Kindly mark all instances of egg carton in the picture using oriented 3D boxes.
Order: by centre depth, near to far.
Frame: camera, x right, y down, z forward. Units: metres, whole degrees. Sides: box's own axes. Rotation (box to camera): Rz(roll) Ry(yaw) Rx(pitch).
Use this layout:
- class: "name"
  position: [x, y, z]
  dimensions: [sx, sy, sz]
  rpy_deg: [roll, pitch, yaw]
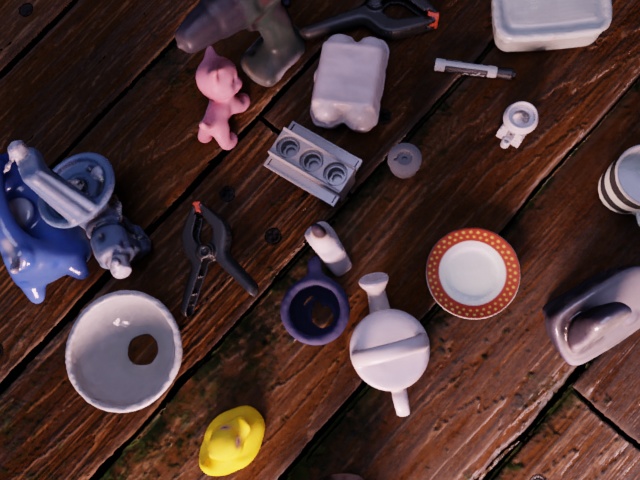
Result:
- class: "egg carton"
  position: [0.044, -0.235, 0.858]
  dimensions: [0.107, 0.069, 0.150]
  rpy_deg: [8, 80, 8]

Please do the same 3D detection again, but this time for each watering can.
- class: "watering can"
  position: [0.083, 0.130, 0.719]
  dimensions: [0.101, 0.194, 0.172]
  rpy_deg: [-34, 77, -1]

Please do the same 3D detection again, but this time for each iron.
- class: "iron"
  position: [-0.444, -0.043, 0.840]
  dimensions: [0.118, 0.141, 0.258]
  rpy_deg: [-29, 77, 1]

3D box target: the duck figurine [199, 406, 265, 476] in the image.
- class: "duck figurine"
  position: [-0.126, 0.275, 0.771]
  dimensions: [0.077, 0.086, 0.104]
  rpy_deg: [42, 86, 12]

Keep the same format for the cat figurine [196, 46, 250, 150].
- class: "cat figurine"
  position: [-0.154, -0.215, 0.852]
  dimensions: [0.067, 0.118, 0.128]
  rpy_deg: [13, 81, 9]

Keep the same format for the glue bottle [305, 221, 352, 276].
- class: "glue bottle"
  position: [0.007, 0.003, 0.763]
  dimensions: [0.037, 0.173, 0.078]
  rpy_deg: [-37, 77, -1]

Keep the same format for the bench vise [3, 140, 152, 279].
- class: "bench vise"
  position: [-0.320, -0.053, 0.787]
  dimensions: [0.207, 0.220, 0.121]
  rpy_deg: [39, 86, 12]

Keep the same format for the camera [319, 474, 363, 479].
- class: "camera"
  position: [-0.007, 0.382, 0.730]
  dimensions: [0.136, 0.101, 0.143]
  rpy_deg: [-1, 79, 6]

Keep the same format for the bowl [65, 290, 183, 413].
- class: "bowl"
  position: [-0.266, 0.157, 0.816]
  dimensions: [0.167, 0.075, 0.167]
  rpy_deg: [-1, 79, 6]

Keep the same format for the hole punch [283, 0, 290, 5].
- class: "hole punch"
  position: [-0.075, -0.445, 0.900]
  dimensions: [0.108, 0.091, 0.101]
  rpy_deg: [40, 86, 12]

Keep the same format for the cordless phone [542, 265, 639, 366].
- class: "cordless phone"
  position: [0.361, 0.088, 0.700]
  dimensions: [0.147, 0.185, 0.094]
  rpy_deg: [-35, 77, -1]

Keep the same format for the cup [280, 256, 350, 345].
- class: "cup"
  position: [-0.002, 0.086, 0.789]
  dimensions: [0.091, 0.095, 0.118]
  rpy_deg: [-3, 79, 6]

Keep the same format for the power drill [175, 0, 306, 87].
- class: "power drill"
  position: [-0.090, -0.310, 0.816]
  dimensions: [0.075, 0.208, 0.230]
  rpy_deg: [40, 86, 12]
